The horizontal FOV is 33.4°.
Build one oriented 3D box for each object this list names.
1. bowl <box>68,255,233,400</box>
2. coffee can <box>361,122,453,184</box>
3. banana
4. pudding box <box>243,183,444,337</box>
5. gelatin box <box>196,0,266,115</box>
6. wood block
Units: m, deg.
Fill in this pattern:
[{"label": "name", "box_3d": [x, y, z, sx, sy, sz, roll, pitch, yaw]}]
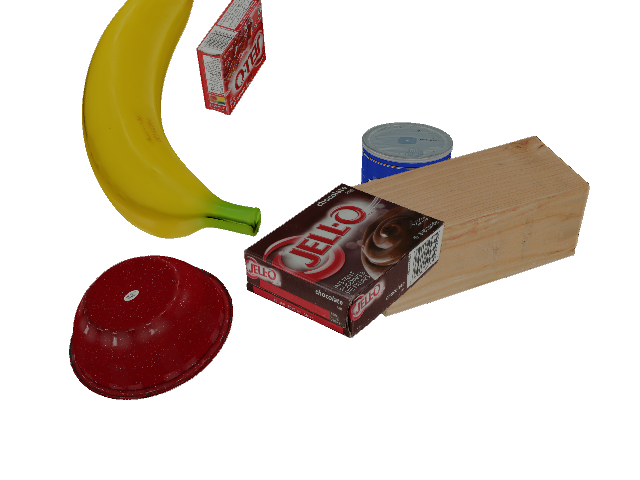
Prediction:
[{"label": "bowl", "box_3d": [-0.165, 0.066, 0.982, 0.162, 0.162, 0.055, 0, -43, 19]}, {"label": "coffee can", "box_3d": [0.097, -0.053, 1.233, 0.103, 0.140, 0.103, 1, 28, -1]}, {"label": "banana", "box_3d": [-0.081, -0.065, 0.517, 0.069, 0.198, 0.037, -5, -41, -15]}, {"label": "pudding box", "box_3d": [0.017, 0.010, 0.726, 0.090, 0.039, 0.113, 23, 39, 30]}, {"label": "gelatin box", "box_3d": [-0.082, -0.175, 1.005, 0.030, 0.089, 0.073, 16, -38, 15]}, {"label": "wood block", "box_3d": [0.132, -0.016, 0.992, 0.205, 0.090, 0.091, -16, 43, -20]}]
